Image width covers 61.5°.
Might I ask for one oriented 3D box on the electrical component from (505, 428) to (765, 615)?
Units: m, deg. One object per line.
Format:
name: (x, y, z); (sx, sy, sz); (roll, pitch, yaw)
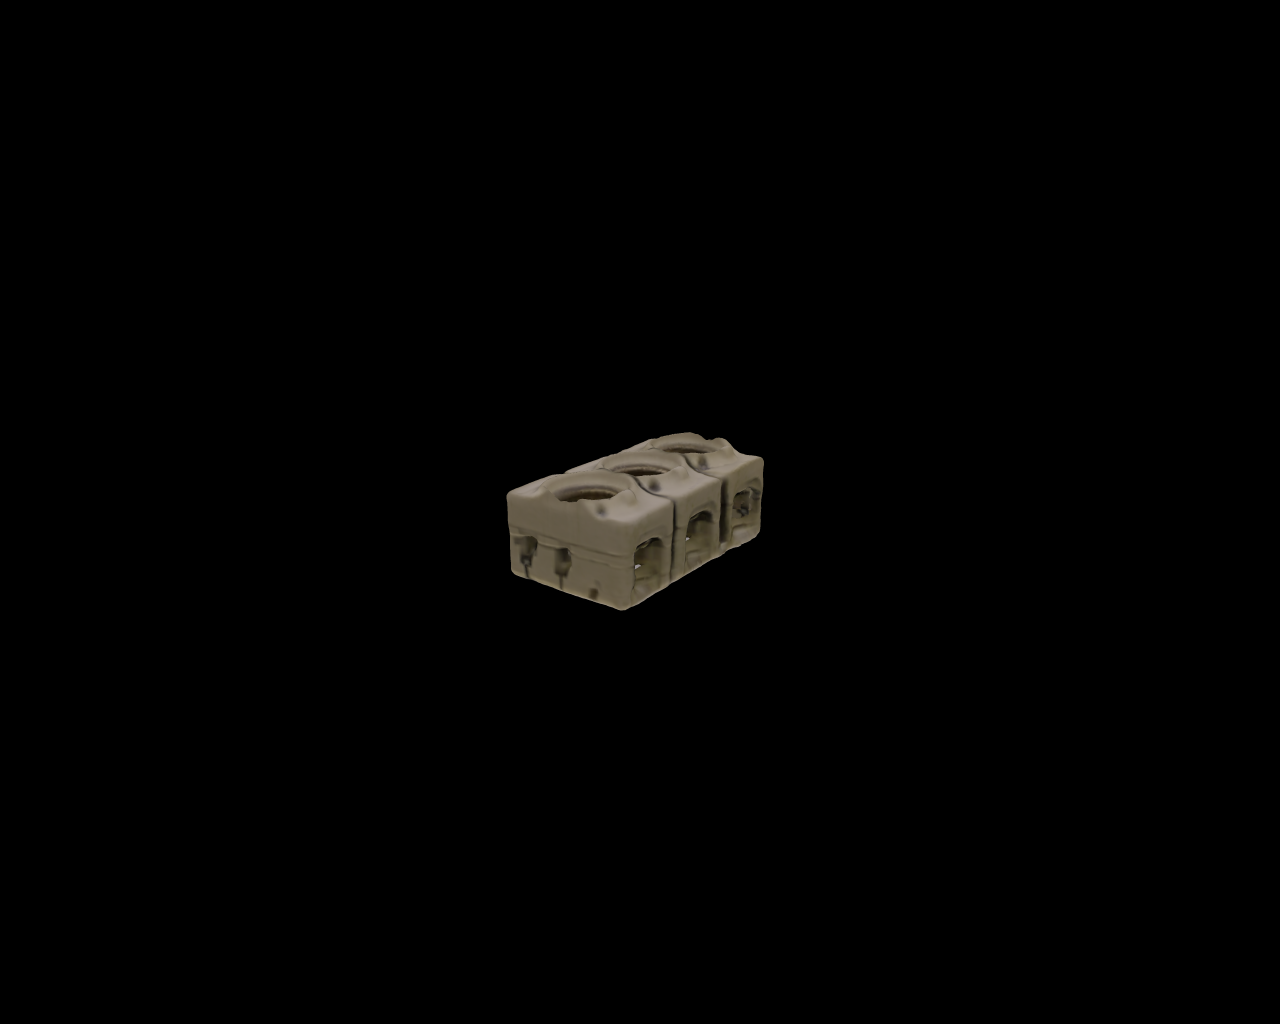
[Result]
electrical component: (0.001, -0.003, 0.650); (0.089, 0.061, 0.150); (14, 24, 33)
